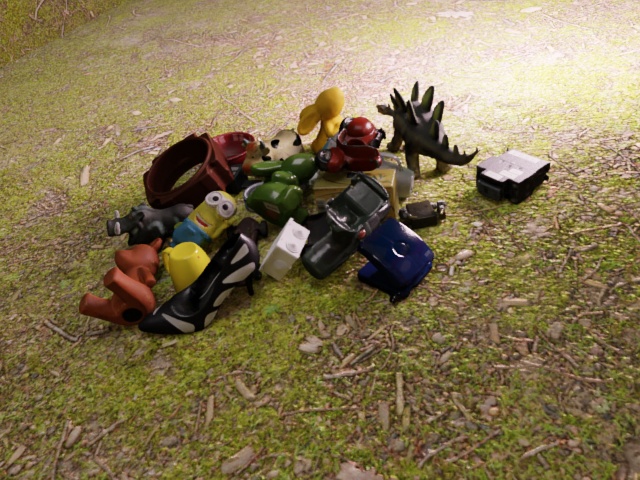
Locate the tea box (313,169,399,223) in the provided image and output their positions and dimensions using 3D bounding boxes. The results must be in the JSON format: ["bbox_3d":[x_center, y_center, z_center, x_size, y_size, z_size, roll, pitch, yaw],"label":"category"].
[{"bbox_3d":[0.079,-0.092,1.145,0.170,0.098,0.068,1,40,14],"label":"tea box"}]

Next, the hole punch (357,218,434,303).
[{"bbox_3d":[0.137,0.032,0.983,0.116,0.092,0.142,24,47,33],"label":"hole punch"}]

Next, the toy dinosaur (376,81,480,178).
[{"bbox_3d":[0.230,-0.241,1.212,0.105,0.198,0.472,-23,37,-9],"label":"toy dinosaur"}]

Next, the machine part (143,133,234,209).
[{"bbox_3d":[-0.319,-0.153,1.288,0.201,0.087,0.202,-32,46,4],"label":"machine part"}]

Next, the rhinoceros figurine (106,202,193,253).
[{"bbox_3d":[-0.368,-0.032,1.183,0.190,0.111,0.073,-11,39,-11],"label":"rhinoceros figurine"}]

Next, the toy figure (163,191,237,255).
[{"bbox_3d":[-0.255,-0.031,1.150,0.180,0.082,0.089,-50,25,-8],"label":"toy figure"}]

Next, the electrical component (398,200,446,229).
[{"bbox_3d":[0.213,-0.057,1.105,0.102,0.045,0.078,-8,39,6],"label":"electrical component"}]

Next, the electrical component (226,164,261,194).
[{"bbox_3d":[-0.210,-0.151,1.340,0.119,0.047,0.075,2,40,20],"label":"electrical component"}]

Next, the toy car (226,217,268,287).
[{"bbox_3d":[-0.159,0.020,1.107,0.089,0.053,0.202,-3,37,6],"label":"toy car"}]

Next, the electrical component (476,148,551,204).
[{"bbox_3d":[0.400,-0.134,1.142,0.134,0.058,0.115,-30,39,-21],"label":"electrical component"}]

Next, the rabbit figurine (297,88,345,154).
[{"bbox_3d":[0.024,-0.307,1.373,0.162,0.173,0.122,-1,43,8],"label":"rabbit figurine"}]

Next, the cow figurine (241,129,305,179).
[{"bbox_3d":[-0.118,-0.215,1.331,0.086,0.127,0.195,14,42,34],"label":"cow figurine"}]

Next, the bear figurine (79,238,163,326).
[{"bbox_3d":[-0.374,0.066,1.046,0.120,0.131,0.196,-38,40,20],"label":"bear figurine"}]

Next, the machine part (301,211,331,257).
[{"bbox_3d":[-0.002,-0.003,1.103,0.084,0.039,0.139,-13,41,7],"label":"machine part"}]

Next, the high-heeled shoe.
[{"bbox_3d":[-0.223,0.080,0.971,0.249,0.145,0.086,-20,38,-13],"label":"high-heeled shoe"}]

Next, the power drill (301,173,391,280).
[{"bbox_3d":[0.062,-0.038,0.973,0.232,0.207,0.086,-43,83,-18],"label":"power drill"}]

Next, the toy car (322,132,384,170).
[{"bbox_3d":[0.078,-0.211,1.269,0.162,0.102,0.109,-6,34,-22],"label":"toy car"}]

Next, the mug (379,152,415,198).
[{"bbox_3d":[0.156,-0.142,1.188,0.107,0.109,0.081,13,38,10],"label":"mug"}]

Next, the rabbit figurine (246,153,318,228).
[{"bbox_3d":[-0.073,-0.119,1.179,0.159,0.121,0.170,15,60,32],"label":"rabbit figurine"}]

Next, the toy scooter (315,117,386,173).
[{"bbox_3d":[0.085,-0.196,1.136,0.135,0.075,0.184,13,48,28],"label":"toy scooter"}]
